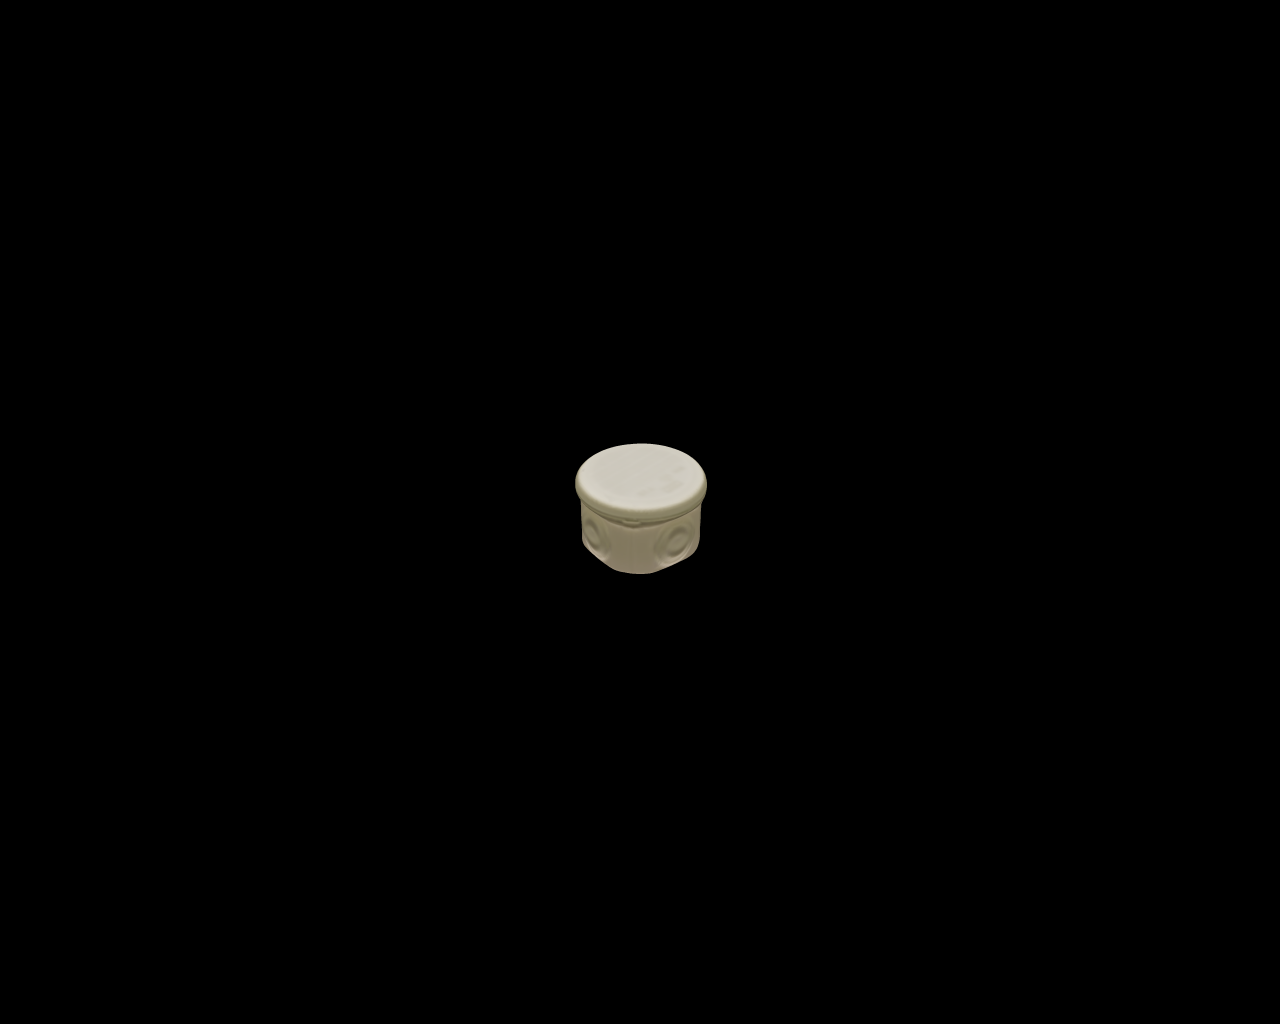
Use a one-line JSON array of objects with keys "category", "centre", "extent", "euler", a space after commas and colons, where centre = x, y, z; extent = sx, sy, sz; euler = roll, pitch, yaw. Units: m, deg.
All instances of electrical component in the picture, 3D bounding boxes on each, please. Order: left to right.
[{"category": "electrical component", "centre": [0.001, -0.003, 0.650], "extent": [0.080, 0.050, 0.080], "euler": [0, 34, 0]}]
